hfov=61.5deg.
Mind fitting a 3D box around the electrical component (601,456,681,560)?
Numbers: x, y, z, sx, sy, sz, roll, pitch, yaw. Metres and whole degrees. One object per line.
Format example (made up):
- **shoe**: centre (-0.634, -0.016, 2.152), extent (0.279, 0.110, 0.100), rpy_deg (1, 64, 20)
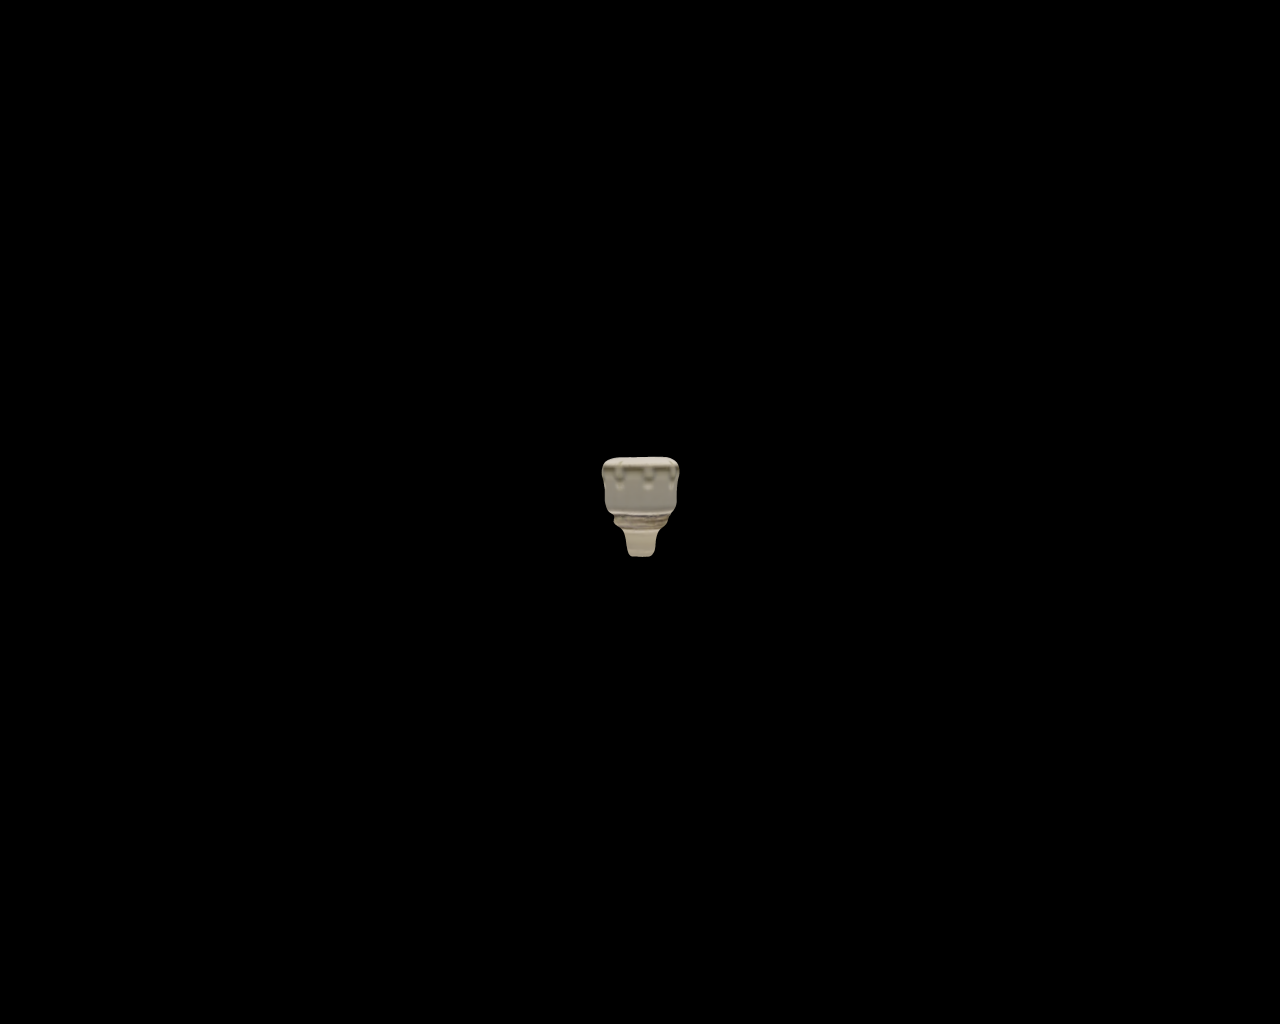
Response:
- **electrical component**: centre (0.001, -0.003, 0.650), extent (0.048, 0.062, 0.048), rpy_deg (0, 4, 0)
